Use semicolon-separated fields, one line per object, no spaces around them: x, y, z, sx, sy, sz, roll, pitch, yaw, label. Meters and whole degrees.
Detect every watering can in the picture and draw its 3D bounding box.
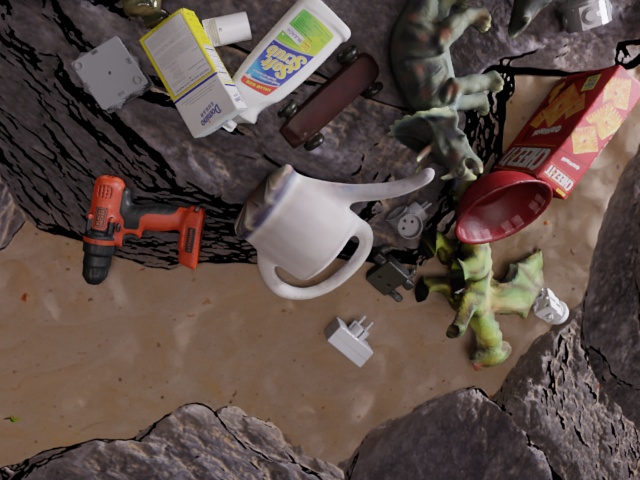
0.003;-0.043;0.852;0.223;0.106;0.343;36;112;-14;watering can

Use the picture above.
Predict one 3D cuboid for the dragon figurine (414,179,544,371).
0.313;0.052;0.948;0.242;0.123;0.408;5;97;-27;dragon figurine
